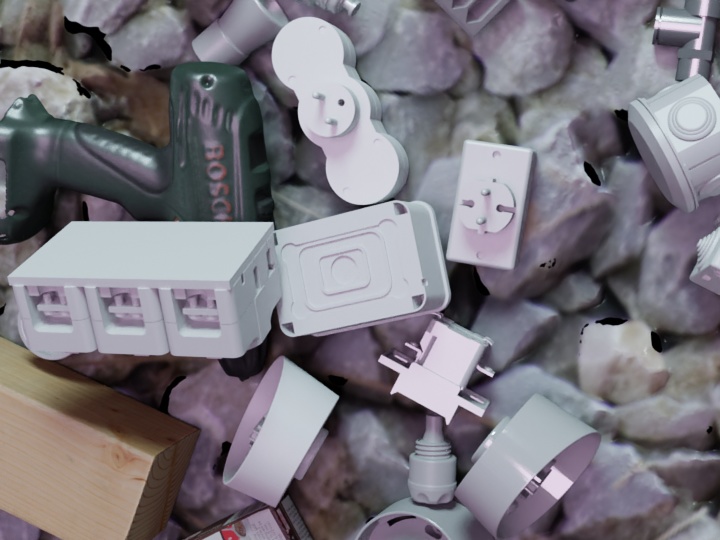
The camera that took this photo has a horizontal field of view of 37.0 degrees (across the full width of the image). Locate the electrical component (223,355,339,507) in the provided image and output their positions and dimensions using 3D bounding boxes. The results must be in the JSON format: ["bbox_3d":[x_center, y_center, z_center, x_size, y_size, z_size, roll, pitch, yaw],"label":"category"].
[{"bbox_3d":[-0.059,0.115,0.764,0.064,0.099,0.099,30,101,3],"label":"electrical component"}]

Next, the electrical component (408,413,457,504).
[{"bbox_3d":[0.052,0.134,0.768,0.035,0.035,0.061,2,93,13],"label":"electrical component"}]

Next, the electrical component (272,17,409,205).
[{"bbox_3d":[-0.017,-0.110,0.743,0.052,0.074,0.138,-26,88,14],"label":"electrical component"}]

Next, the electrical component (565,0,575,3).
[{"bbox_3d":[0.141,-0.252,0.701,0.109,0.056,0.108,-42,84,13],"label":"electrical component"}]

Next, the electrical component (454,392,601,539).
[{"bbox_3d":[0.112,0.133,0.724,0.064,0.099,0.099,39,102,14],"label":"electrical component"}]

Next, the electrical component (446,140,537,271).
[{"bbox_3d":[0.086,-0.043,0.723,0.047,0.076,0.083,10,97,13],"label":"electrical component"}]

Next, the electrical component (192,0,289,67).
[{"bbox_3d":[-0.088,-0.169,0.773,0.065,0.044,0.044,-37,86,19],"label":"electrical component"}]

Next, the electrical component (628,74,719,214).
[{"bbox_3d":[0.209,-0.081,0.689,0.051,0.080,0.080,-28,88,9],"label":"electrical component"}]

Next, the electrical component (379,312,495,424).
[{"bbox_3d":[0.059,0.067,0.757,0.081,0.042,0.063,27,97,9],"label":"electrical component"}]

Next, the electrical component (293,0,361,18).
[{"bbox_3d":[-0.034,-0.205,0.756,0.078,0.040,0.040,38,102,8],"label":"electrical component"}]

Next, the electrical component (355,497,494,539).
[{"bbox_3d":[0.044,0.214,0.774,0.099,0.064,0.099,0,89,26],"label":"electrical component"}]

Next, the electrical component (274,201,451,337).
[{"bbox_3d":[0.000,0.000,0.746,0.113,0.057,0.078,-13,85,23],"label":"electrical component"}]

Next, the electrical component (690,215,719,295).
[{"bbox_3d":[0.261,0.001,0.674,0.100,0.100,0.048,28,88,10],"label":"electrical component"}]

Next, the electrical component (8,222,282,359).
[{"bbox_3d":[-0.137,0.014,0.708,0.150,0.089,0.061,1,116,14],"label":"electrical component"}]

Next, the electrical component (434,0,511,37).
[{"bbox_3d":[0.054,-0.211,0.722,0.047,0.083,0.075,-44,46,13],"label":"electrical component"}]

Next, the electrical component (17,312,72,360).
[{"bbox_3d":[-0.224,0.038,0.820,0.055,0.047,0.055,1,95,13],"label":"electrical component"}]
